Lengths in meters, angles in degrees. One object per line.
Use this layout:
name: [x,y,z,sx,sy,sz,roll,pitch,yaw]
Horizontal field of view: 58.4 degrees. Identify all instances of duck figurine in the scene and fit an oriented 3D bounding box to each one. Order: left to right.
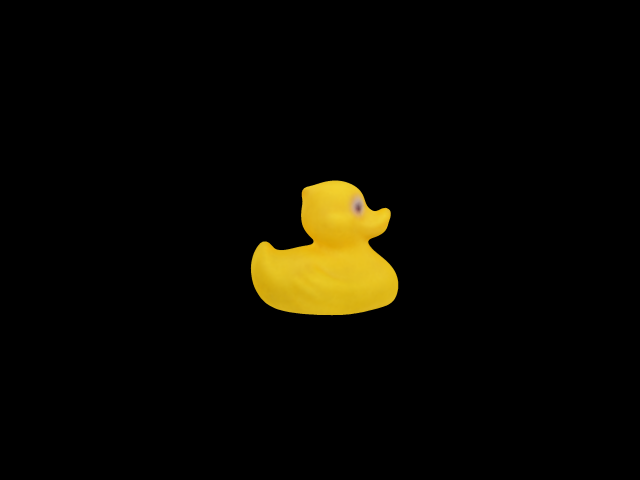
duck figurine: [0.004,0.001,0.400,0.104,0.086,0.077,-1,15,-5]
